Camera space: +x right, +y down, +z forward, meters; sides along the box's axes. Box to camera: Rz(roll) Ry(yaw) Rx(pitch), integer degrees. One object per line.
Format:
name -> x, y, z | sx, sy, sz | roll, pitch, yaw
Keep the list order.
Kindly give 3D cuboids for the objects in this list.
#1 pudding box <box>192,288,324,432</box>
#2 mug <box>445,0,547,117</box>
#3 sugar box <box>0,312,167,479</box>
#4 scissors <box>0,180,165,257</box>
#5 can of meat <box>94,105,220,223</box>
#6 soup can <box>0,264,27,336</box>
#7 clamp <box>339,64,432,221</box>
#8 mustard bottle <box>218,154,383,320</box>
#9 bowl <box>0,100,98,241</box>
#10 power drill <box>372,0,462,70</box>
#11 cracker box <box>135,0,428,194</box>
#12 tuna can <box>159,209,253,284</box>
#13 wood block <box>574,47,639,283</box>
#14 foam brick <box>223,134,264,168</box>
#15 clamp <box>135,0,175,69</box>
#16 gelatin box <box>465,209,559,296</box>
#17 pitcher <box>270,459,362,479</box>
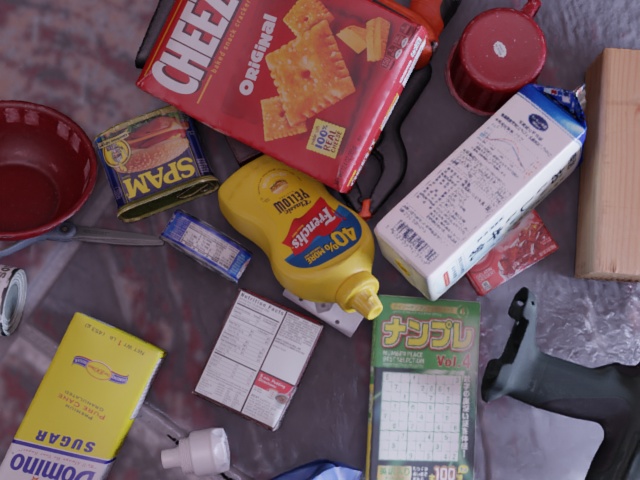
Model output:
pudding box -> -0.058, 0.113, 1.015 | 0.090, 0.039, 0.113 | 24, 83, 5
mug -> 0.176, -0.181, 1.018 | 0.093, 0.081, 0.117 | 36, 86, 5
sugar box -> -0.226, 0.166, 1.010 | 0.093, 0.048, 0.176 | 24, 84, 4
scissors -> -0.259, -0.024, 1.043 | 0.201, 0.016, 0.096 | -7, 60, -15
can of meat -> -0.158, -0.075, 1.029 | 0.102, 0.057, 0.084 | -21, 81, -1
soup can -> -0.339, 0.051, 1.014 | 0.102, 0.068, 0.068 | 10, 84, 2
clamp -> 0.056, -0.104, 1.036 | 0.120, 0.039, 0.171 | -7, 82, 5
mustard bottle -> -0.006, 0.001, 0.979 | 0.096, 0.058, 0.192 | -29, 59, -19
bowl -> -0.293, -0.055, 1.011 | 0.162, 0.055, 0.162 | 5, 54, -8
power drill -> 0.091, -0.273, 1.030 | 0.184, 0.057, 0.187 | 32, 77, 6
cracker box -> -0.034, -0.161, 0.960 | 0.214, 0.072, 0.164 | 28, 95, 7
tuna can -> -0.107, 0.006, 1.004 | 0.086, 0.086, 0.034 | 30, 84, 4
wood block -> 0.297, -0.065, 0.999 | 0.091, 0.090, 0.206 | 4, 84, 3
foam brick -> -0.071, -0.115, 1.033 | 0.053, 0.051, 0.078 | -28, 84, -2
clamp -> -0.144, -0.291, 1.060 | 0.210, 0.036, 0.164 | -38, 84, -5
gelatin box -> 0.171, 0.001, 1.025 | 0.089, 0.030, 0.073 | -31, 83, -2
pitcher -> -0.008, 0.332, 0.950 | 0.149, 0.144, 0.243 | -27, 86, 40
